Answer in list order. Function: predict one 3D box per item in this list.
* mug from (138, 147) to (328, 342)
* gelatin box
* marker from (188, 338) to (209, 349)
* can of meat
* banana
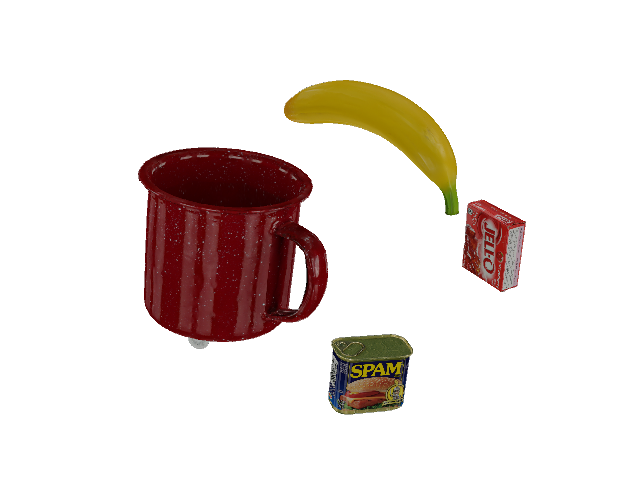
[{"bbox_3d":[-0.045,0.006,0.579,0.117,0.081,0.093,21,27,30],"label":"mug"},{"bbox_3d":[0.204,0.005,1.267,0.030,0.089,0.073,-16,32,-29],"label":"gelatin box"},{"bbox_3d":[-0.100,0.066,1.019,0.020,0.020,0.121,0,24,11],"label":"marker"},{"bbox_3d":[0.062,0.172,1.368,0.102,0.084,0.057,-2,24,-17],"label":"can of meat"},{"bbox_3d":[0.044,-0.094,0.883,0.198,0.070,0.037,35,23,33],"label":"banana"}]
